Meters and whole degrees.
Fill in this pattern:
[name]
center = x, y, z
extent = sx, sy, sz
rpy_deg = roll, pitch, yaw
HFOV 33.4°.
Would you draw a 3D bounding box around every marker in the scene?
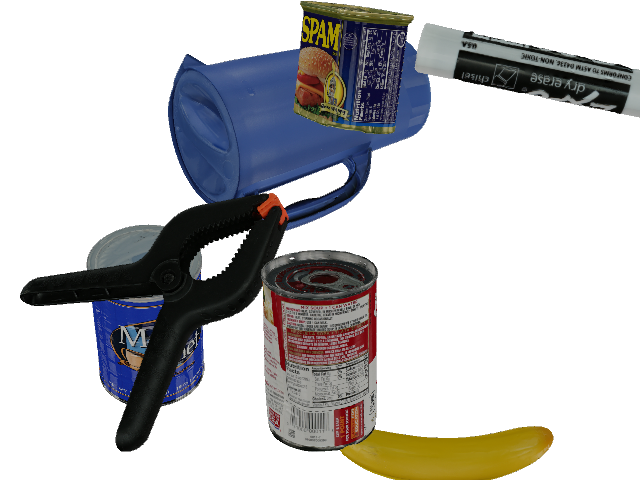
[marker]
center = 0.096, -0.060, 0.400
extent = 0.121, 0.020, 0.020
rpy_deg = 13, 2, 8

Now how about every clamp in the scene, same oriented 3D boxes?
[clamp]
center = -0.118, 0.032, 0.802
extent = 0.165, 0.210, 0.036
rpy_deg = 42, -9, 26

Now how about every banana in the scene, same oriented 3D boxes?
[banana]
center = 0.099, 0.169, 0.871
extent = 0.197, 0.037, 0.069
rpy_deg = 6, 37, -4

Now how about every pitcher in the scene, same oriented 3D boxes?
[pitcher]
center = -0.011, -0.115, 1.031
extent = 0.242, 0.149, 0.145
rpy_deg = -19, 31, -29

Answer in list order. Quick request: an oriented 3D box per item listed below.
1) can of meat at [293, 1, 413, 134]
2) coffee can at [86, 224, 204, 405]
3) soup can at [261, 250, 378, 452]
[can of meat]
center = 0.020, -0.127, 0.777
extent = 0.057, 0.084, 0.102
rpy_deg = -1, 16, -24
[coffee can]
center = -0.161, 0.071, 0.999
extent = 0.103, 0.140, 0.103
rpy_deg = 2, 39, -2
[soup can]
center = 0.000, 0.065, 0.633
extent = 0.068, 0.102, 0.068
rpy_deg = -1, 21, 0
